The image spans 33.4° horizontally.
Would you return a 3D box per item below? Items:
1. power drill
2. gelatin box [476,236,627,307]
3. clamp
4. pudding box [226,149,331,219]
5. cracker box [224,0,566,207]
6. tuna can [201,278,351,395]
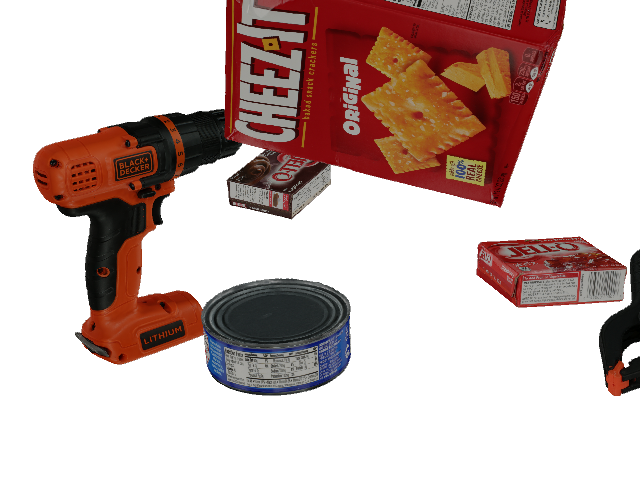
[{"bbox_3d":[-0.135,-0.007,0.860,0.184,0.188,0.057,-18,25,-35],"label":"power drill"},{"bbox_3d":[0.171,0.022,0.798,0.089,0.030,0.073,-2,19,-14],"label":"gelatin box"},{"bbox_3d":[0.300,0.070,0.970,0.171,0.039,0.120,-34,38,-26],"label":"clamp"},{"bbox_3d":[-0.049,-0.072,1.307,0.090,0.039,0.113,12,33,22],"label":"pudding box"},{"bbox_3d":[0.043,-0.118,0.736,0.214,0.072,0.164,14,-36,4],"label":"cracker box"},{"bbox_3d":[-0.025,0.055,0.615,0.086,0.034,0.086,-2,22,1],"label":"tuna can"}]
